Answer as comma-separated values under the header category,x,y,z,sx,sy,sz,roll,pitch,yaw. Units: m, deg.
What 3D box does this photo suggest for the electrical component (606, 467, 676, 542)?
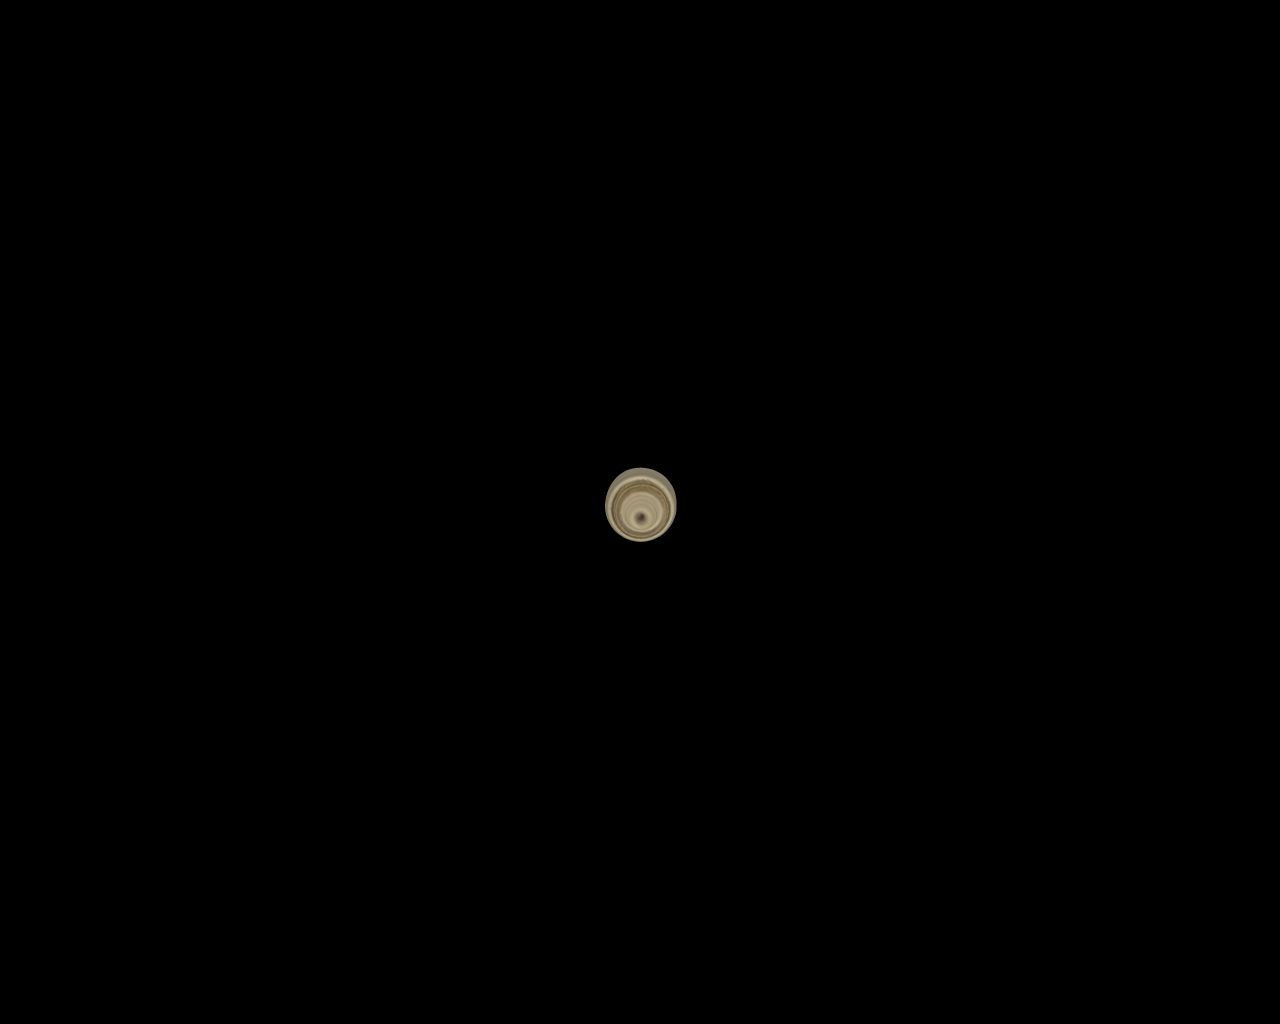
category,x,y,z,sx,sy,sz,roll,pitch,yaw
electrical component,0.001,-0.003,0.650,0.043,0.043,0.062,0,12,0
